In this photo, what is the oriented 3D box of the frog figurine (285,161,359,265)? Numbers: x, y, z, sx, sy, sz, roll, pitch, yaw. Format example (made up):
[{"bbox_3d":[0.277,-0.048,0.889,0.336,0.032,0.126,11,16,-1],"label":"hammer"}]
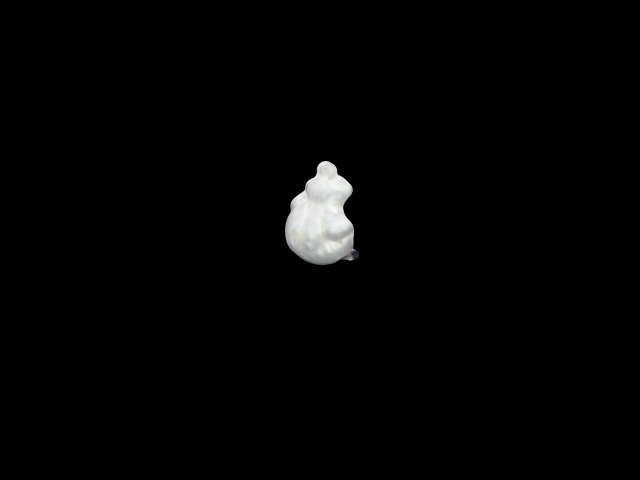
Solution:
[{"bbox_3d":[0.003,-0.043,0.850,0.123,0.155,0.140,-18,42,-21],"label":"frog figurine"}]
